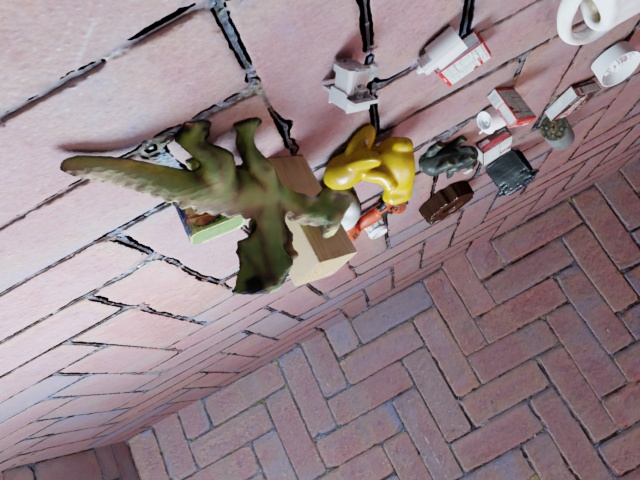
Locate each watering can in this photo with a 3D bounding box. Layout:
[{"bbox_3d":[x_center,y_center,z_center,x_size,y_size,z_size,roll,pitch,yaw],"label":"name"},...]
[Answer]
[{"bbox_3d":[0.472,-0.420,0.782,0.223,0.105,0.345,-32,161,13],"label":"watering can"}]

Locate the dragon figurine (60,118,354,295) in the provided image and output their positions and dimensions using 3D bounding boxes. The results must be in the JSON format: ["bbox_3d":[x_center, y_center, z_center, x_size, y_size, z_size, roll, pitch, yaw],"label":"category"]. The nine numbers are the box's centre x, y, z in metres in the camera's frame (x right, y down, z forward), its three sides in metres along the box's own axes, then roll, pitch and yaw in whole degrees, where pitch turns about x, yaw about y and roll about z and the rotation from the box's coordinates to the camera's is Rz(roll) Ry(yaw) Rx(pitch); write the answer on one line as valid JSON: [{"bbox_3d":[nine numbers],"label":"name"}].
[{"bbox_3d":[-0.119,-0.037,0.729,0.414,0.245,0.120,-17,163,-39],"label":"dragon figurine"}]

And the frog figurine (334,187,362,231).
[{"bbox_3d":[0.003,-0.054,1.078,0.161,0.122,0.136,-35,-175,-20],"label":"frog figurine"}]
